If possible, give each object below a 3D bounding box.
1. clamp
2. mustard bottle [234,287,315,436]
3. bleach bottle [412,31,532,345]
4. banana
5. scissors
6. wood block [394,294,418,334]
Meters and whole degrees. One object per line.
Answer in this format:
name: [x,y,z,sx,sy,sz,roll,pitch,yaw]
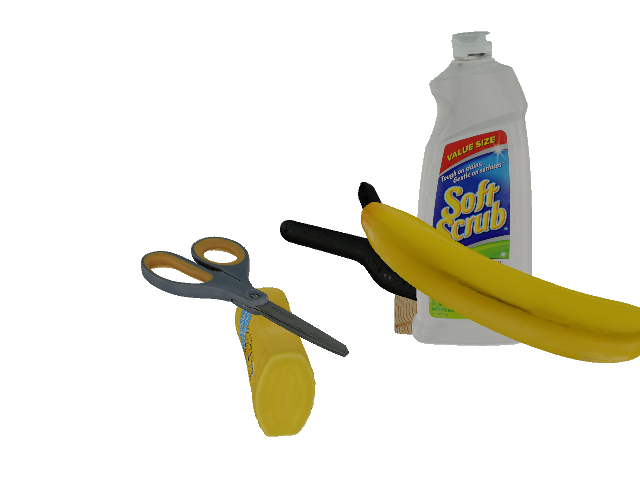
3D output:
clamp: [0.065,0.013,1.248,0.164,0.036,0.210,-22,52,-39]
mustard bottle: [-0.051,0.102,1.060,0.058,0.096,0.192,-3,27,-11]
bleach bottle: [0.120,-0.042,0.871,0.103,0.251,0.068,0,15,16]
banana: [0.101,0.027,0.598,0.198,0.037,0.069,22,18,19]
scissors: [-0.048,0.038,0.839,0.202,0.016,0.096,17,31,23]
wood block: [0.172,0.061,1.624,0.091,0.090,0.206,4,22,11]
